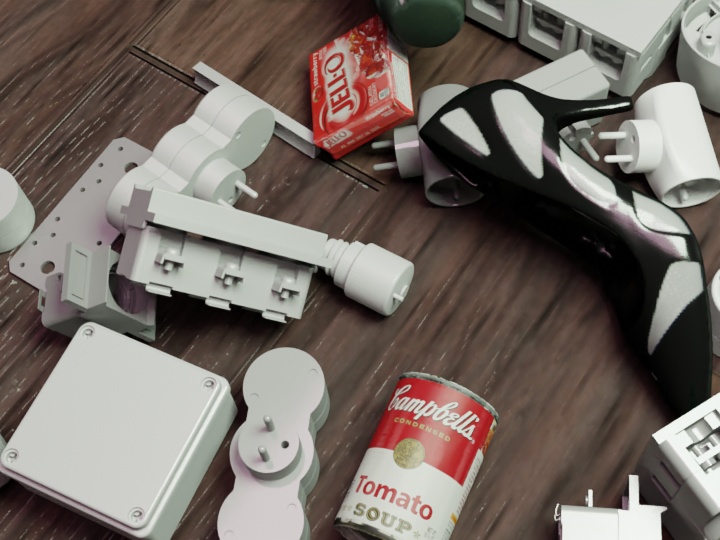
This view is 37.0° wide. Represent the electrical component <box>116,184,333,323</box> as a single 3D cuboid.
[{"bbox_3d":[-0.091,-0.009,0.699,0.121,0.079,0.063,15,90,-28],"label":"electrical component"}]

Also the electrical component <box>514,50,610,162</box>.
[{"bbox_3d":[0.141,-0.102,0.768,0.083,0.047,0.075,-26,64,-9],"label":"electrical component"}]

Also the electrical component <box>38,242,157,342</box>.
[{"bbox_3d":[-0.175,0.019,0.716,0.064,0.081,0.042,-19,57,27],"label":"electrical component"}]

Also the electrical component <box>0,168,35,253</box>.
[{"bbox_3d":[-0.298,-0.076,0.773,0.138,0.073,0.052,38,72,21],"label":"electrical component"}]

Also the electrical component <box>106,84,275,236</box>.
[{"bbox_3d":[-0.107,-0.064,0.765,0.074,0.052,0.138,35,70,19],"label":"electrical component"}]

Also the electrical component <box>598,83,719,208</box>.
[{"bbox_3d":[0.205,-0.086,0.749,0.079,0.043,0.077,-3,65,-12],"label":"electrical component"}]

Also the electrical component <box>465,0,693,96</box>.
[{"bbox_3d":[0.164,-0.206,0.812,0.150,0.061,0.089,32,69,19],"label":"electrical component"}]

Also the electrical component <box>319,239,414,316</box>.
[{"bbox_3d":[0.000,0.000,0.730,0.078,0.040,0.040,27,68,16],"label":"electrical component"}]

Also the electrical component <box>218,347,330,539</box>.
[{"bbox_3d":[-0.054,0.111,0.658,0.052,0.073,0.138,5,63,7],"label":"electrical component"}]

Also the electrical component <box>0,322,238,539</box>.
[{"bbox_3d":[-0.150,0.104,0.679,0.109,0.056,0.108,21,66,14],"label":"electrical component"}]

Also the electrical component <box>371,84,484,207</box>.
[{"bbox_3d":[0.047,-0.086,0.770,0.079,0.043,0.077,-8,63,9],"label":"electrical component"}]

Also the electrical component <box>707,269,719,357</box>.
[{"bbox_3d":[0.248,0.025,0.695,0.055,0.047,0.055,-2,63,3],"label":"electrical component"}]

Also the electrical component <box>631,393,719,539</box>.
[{"bbox_3d":[0.244,0.098,0.633,0.150,0.089,0.061,-29,64,-10],"label":"electrical component"}]

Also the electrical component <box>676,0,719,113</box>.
[{"bbox_3d":[0.280,-0.161,0.779,0.099,0.064,0.099,-2,63,3],"label":"electrical component"}]

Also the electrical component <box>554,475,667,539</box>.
[{"bbox_3d":[0.147,0.165,0.634,0.064,0.042,0.081,1,62,9],"label":"electrical component"}]

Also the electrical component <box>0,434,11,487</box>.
[{"bbox_3d":[-0.269,0.130,0.673,0.095,0.059,0.053,-37,66,-14],"label":"electrical component"}]
